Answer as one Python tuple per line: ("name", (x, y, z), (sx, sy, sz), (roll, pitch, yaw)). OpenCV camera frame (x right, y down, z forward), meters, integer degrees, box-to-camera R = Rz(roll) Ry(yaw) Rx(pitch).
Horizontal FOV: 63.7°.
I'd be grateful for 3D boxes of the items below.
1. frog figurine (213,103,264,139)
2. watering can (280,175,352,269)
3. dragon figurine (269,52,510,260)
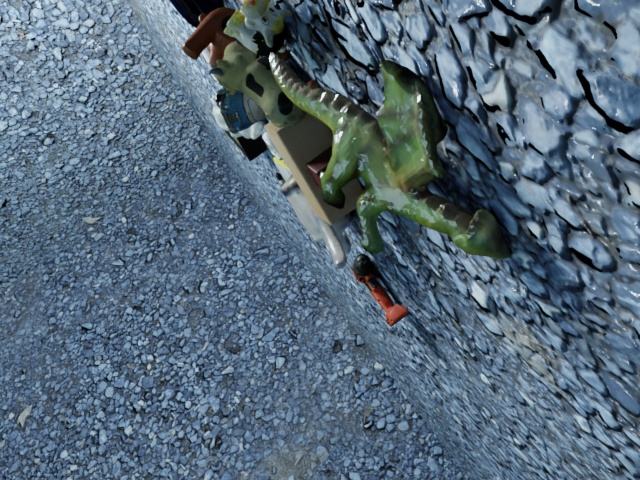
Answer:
("frog figurine", (-0.226, -0.333, 1.439), (0.162, 0.123, 0.134), (64, 156, 23))
("watering can", (0.003, -0.057, 1.137), (0.223, 0.103, 0.350), (55, -173, -7))
("dragon figurine", (0.073, -0.128, 0.627), (0.412, 0.124, 0.239), (53, 155, 5))
